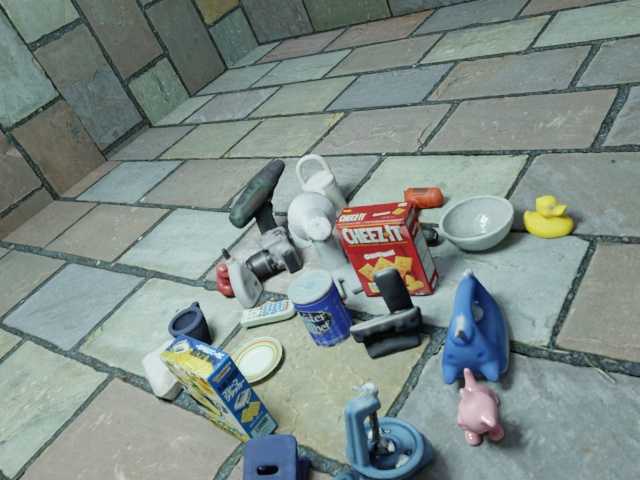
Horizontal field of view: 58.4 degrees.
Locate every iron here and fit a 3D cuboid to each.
[{"bbox_3d":[0.278,0.137,1.060,0.118,0.142,0.258,-10,35,24],"label":"iron"}]

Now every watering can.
[{"bbox_3d":[0.002,-0.153,1.624,0.101,0.194,0.172,-31,32,-9],"label":"watering can"}]

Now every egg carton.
[{"bbox_3d":[-0.351,0.299,1.331,0.107,0.069,0.149,-35,33,-15],"label":"egg carton"}]

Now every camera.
[{"bbox_3d":[-0.135,0.036,1.534,0.137,0.101,0.143,-28,32,-4],"label":"camera"}]

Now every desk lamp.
[{"bbox_3d":[0.013,0.005,1.369,0.118,0.214,0.202,-27,32,-1],"label":"desk lamp"}]

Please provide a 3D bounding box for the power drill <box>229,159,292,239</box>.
[{"bbox_3d":[-0.145,-0.085,1.614,0.075,0.209,0.230,12,47,44],"label":"power drill"}]

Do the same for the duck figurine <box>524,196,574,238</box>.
[{"bbox_3d":[0.492,-0.058,1.246,0.104,0.086,0.078,9,46,43],"label":"duck figurine"}]

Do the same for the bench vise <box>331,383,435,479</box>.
[{"bbox_3d":[0.071,0.328,0.852,0.121,0.220,0.208,11,47,44],"label":"bench vise"}]

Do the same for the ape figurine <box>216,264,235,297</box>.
[{"bbox_3d":[-0.247,0.103,1.524,0.075,0.092,0.078,3,42,38],"label":"ape figurine"}]

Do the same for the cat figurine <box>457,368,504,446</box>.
[{"bbox_3d":[0.250,0.265,0.916,0.067,0.118,0.128,-16,33,15],"label":"cat figurine"}]

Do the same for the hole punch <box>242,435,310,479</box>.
[{"bbox_3d":[-0.078,0.397,0.978,0.108,0.091,0.101,-14,34,19],"label":"hole punch"}]

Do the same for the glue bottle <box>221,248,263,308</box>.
[{"bbox_3d":[-0.203,0.087,1.438,0.037,0.173,0.078,-6,37,29],"label":"glue bottle"}]

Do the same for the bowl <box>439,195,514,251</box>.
[{"bbox_3d":[0.361,-0.027,1.303,0.167,0.075,0.167,-18,33,12],"label":"bowl"}]

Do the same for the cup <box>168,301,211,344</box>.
[{"bbox_3d":[-0.304,0.216,1.395,0.091,0.095,0.118,-13,34,20],"label":"cup"}]

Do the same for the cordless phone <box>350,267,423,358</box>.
[{"bbox_3d":[0.118,0.133,1.135,0.147,0.185,0.094,-21,32,8],"label":"cordless phone"}]
